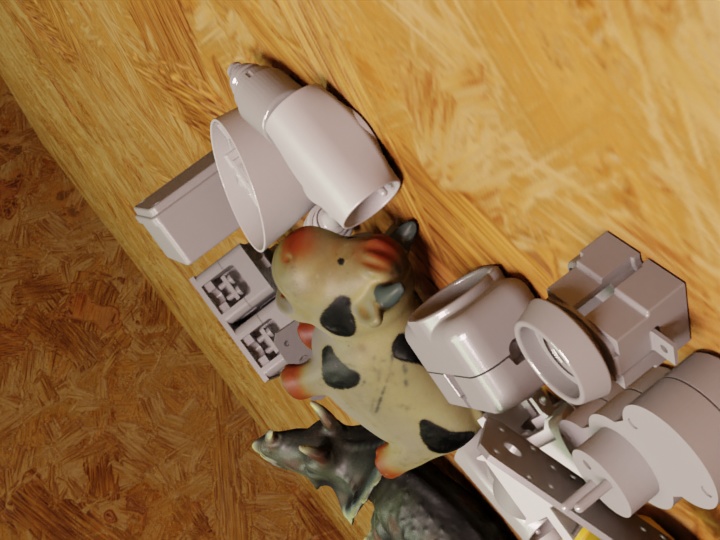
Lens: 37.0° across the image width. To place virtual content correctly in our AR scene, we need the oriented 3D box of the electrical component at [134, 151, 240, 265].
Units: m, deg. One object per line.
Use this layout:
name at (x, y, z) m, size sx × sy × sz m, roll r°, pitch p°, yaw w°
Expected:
electrical component at (-0.127, -0.059, 0.905) m, size 0.056 × 0.109 × 0.109 m, roll 55°, pitch 167°, yaw -15°

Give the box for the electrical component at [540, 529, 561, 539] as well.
electrical component at (0.143, 0.205, 0.765) m, size 0.079 × 0.044 × 0.077 m, roll 48°, pitch 165°, yaw 27°

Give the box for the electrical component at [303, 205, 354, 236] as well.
electrical component at (-0.021, -0.033, 0.761) m, size 0.035 × 0.035 × 0.061 m, roll 53°, pitch 164°, yaw 5°

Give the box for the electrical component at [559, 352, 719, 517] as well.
electrical component at (0.120, 0.083, 0.475) m, size 0.052 × 0.074 × 0.138 m, roll 53°, pitch 167°, yaw 5°

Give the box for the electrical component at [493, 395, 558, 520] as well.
electrical component at (0.107, 0.108, 0.642) m, size 0.043 × 0.043 × 0.081 m, roll 45°, pitch 146°, yaw 35°

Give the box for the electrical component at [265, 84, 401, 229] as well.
electrical component at (-0.017, -0.062, 0.651) m, size 0.077 × 0.044 × 0.079 m, roll 52°, pitch 167°, yaw 12°

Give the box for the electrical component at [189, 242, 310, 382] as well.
electrical component at (-0.075, 0.034, 0.970) m, size 0.105 × 0.060 × 0.186 m, roll 53°, pitch -176°, yaw 5°

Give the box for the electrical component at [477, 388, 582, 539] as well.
electrical component at (0.106, 0.098, 0.577) m, size 0.064 × 0.042 × 0.081 m, roll -37°, pitch 88°, yaw 41°

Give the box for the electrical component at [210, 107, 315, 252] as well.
electrical component at (-0.074, -0.071, 0.783) m, size 0.099 × 0.064 × 0.099 m, roll 50°, pitch 166°, yaw 17°

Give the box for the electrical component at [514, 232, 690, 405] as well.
electrical component at (0.097, 0.022, 0.439) m, size 0.066 × 0.055 × 0.048 m, roll 42°, pitch 162°, yaw 43°

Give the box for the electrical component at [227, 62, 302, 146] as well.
electrical component at (-0.061, -0.111, 0.691) m, size 0.078 × 0.040 × 0.040 m, roll 44°, pitch 163°, yaw 38°

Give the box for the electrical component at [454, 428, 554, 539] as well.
electrical component at (0.104, 0.136, 0.725) m, size 0.077 × 0.044 × 0.079 m, roll 48°, pitch 165°, yaw 26°

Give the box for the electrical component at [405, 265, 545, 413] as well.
electrical component at (0.066, 0.037, 0.590) m, size 0.059 × 0.054 × 0.095 m, roll 56°, pitch 166°, yaw -6°

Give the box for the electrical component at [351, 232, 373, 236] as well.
electrical component at (0.000, 0.000, 0.758) m, size 0.040 × 0.040 × 0.078 m, roll 53°, pitch 167°, yaw 6°
